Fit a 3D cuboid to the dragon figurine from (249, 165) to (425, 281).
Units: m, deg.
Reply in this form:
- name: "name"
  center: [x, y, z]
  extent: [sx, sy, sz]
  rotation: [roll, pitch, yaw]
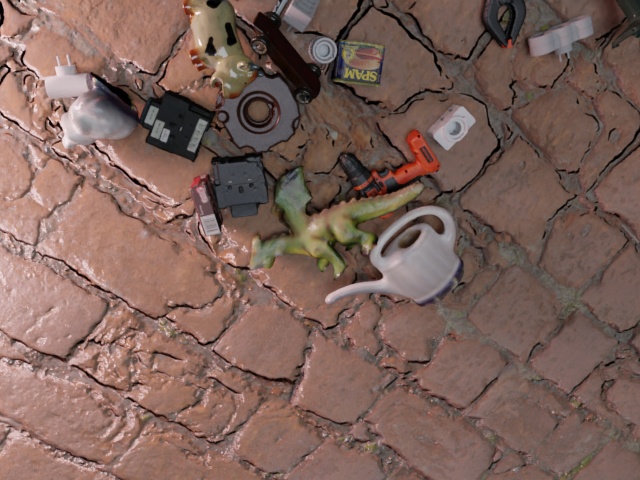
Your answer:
- name: "dragon figurine"
  center: [0.003, -0.057, 1.130]
  extent: [0.406, 0.241, 0.124]
  rotation: [-44, 11, 15]

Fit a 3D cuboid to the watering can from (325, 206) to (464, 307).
- name: "watering can"
  center: [0.194, 0.076, 1.210]
  extent: [0.222, 0.346, 0.105]
  rotation: [43, 8, -20]

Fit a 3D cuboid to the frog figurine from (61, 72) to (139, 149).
- name: "frog figurine"
  center: [-0.436, -0.224, 0.997]
  extent: [0.122, 0.158, 0.138]
  rotation: [44, 8, -2]
